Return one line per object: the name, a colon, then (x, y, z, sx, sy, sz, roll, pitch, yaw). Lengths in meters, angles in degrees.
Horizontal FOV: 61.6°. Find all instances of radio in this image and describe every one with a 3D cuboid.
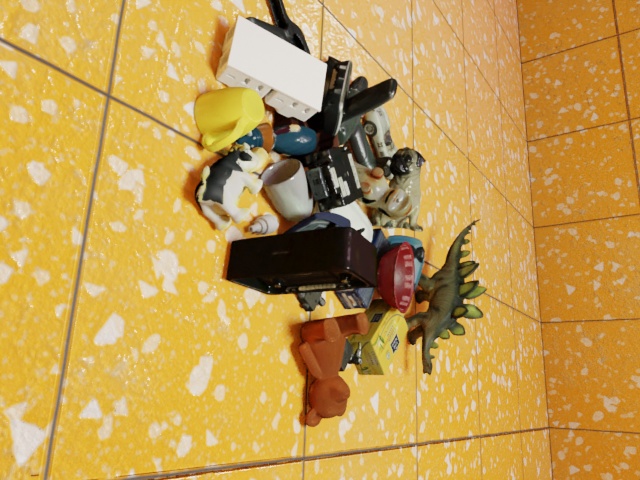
radio: (-0.026, 0.040, 0.883, 0.131, 0.230, 0.073, 33, 57, -55)

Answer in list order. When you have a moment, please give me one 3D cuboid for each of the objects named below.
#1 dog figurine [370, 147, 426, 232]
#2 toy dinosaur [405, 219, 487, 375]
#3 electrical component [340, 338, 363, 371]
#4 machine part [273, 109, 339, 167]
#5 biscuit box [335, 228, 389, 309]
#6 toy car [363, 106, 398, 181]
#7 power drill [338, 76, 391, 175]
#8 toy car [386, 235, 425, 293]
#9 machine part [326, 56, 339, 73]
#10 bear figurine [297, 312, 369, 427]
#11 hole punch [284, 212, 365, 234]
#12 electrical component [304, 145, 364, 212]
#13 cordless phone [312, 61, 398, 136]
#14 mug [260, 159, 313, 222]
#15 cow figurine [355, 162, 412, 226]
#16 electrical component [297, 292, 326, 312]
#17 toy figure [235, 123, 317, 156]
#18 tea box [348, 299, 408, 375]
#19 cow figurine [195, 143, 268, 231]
dog figurine: (0.187, -0.121, 1.292, 0.121, 0.172, 0.190, 4, 93, -26)
toy dinosaur: (0.337, 0.135, 1.431, 0.105, 0.199, 0.471, 50, 46, -43)
electrical component: (0.048, 0.225, 1.113, 0.102, 0.045, 0.078, 64, 36, -24)
machine part: (-0.028, -0.238, 1.098, 0.179, 0.056, 0.179, 19, 66, -52)
biscuit box: (0.099, 0.062, 1.213, 0.062, 0.059, 0.203, 59, 40, -32)
toy car: (0.166, -0.248, 1.390, 0.073, 0.056, 0.201, -48, 122, -50)
power drill: (0.101, -0.256, 1.273, 0.232, 0.086, 0.207, -57, 132, -43)
toy car: (0.206, 0.074, 1.339, 0.103, 0.109, 0.161, 37, 60, -68)
machine part: (0.015, -0.362, 1.192, 0.139, 0.039, 0.084, -61, 150, -47)
bear figurine: (0.024, 0.242, 1.005, 0.120, 0.132, 0.196, 1, 77, -40)
hole punch: (-0.002, -0.003, 1.023, 0.092, 0.142, 0.116, 56, 31, -1)
electrical component: (0.024, -0.119, 1.029, 0.134, 0.058, 0.114, -27, 100, -60)
cordless phone: (0.072, -0.296, 1.046, 0.088, 0.184, 0.146, 38, 52, -37)
mug: (-0.053, -0.093, 1.015, 0.109, 0.081, 0.107, -74, 149, -48)
cow figurine: (0.114, -0.104, 1.171, 0.085, 0.195, 0.127, -53, 151, -11)
electrical component: (-0.019, 0.109, 1.060, 0.093, 0.021, 0.063, 57, 40, -33)
toy figure: (-0.083, -0.181, 0.975, 0.154, 0.058, 0.064, -2, 110, -25)
tea box: (0.134, 0.216, 1.224, 0.170, 0.068, 0.098, -50, 123, -50)
cow figurine: (-0.147, -0.107, 0.882, 0.098, 0.068, 0.167, 45, 46, -33)
